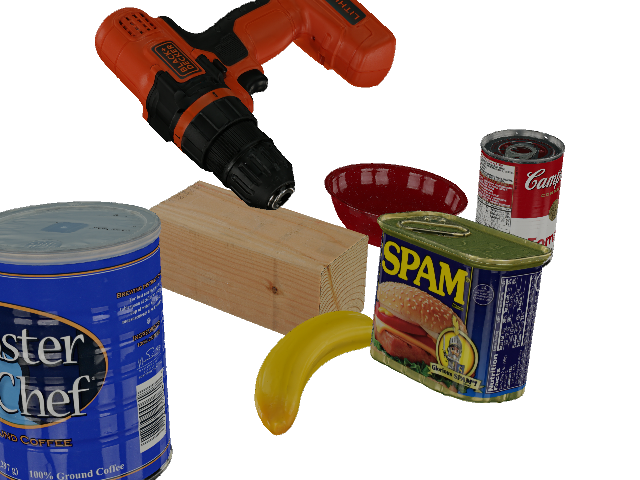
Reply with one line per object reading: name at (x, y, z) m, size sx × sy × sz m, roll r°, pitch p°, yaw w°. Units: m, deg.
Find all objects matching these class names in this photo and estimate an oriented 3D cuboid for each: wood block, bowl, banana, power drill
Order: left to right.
wood block at (-0.065, 0.020, 1.074) m, size 0.206 × 0.091 × 0.090 m, roll 19°, pitch 33°, yaw 27°
power drill at (-0.036, -0.116, 0.748) m, size 0.187 × 0.184 × 0.057 m, roll -30°, pitch -23°, yaw -36°
banana at (-0.004, 0.093, 0.839) m, size 0.070 × 0.037 × 0.197 m, roll 11°, pitch 23°, yaw 30°
bowl at (0.081, -0.033, 1.201) m, size 0.162 × 0.055 × 0.162 m, roll 6°, pitch 25°, yaw -3°

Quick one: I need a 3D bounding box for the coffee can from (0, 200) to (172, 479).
coffee can at (-0.136, 0.058, 0.589) m, size 0.103 × 0.140 × 0.103 m, roll -1°, pitch 16°, yaw 0°

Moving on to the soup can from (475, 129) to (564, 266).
soup can at (0.165, -0.033, 0.892) m, size 0.068 × 0.102 × 0.068 m, roll 0°, pitch 26°, yaw 0°

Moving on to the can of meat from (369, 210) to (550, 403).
can of meat at (0.074, 0.036, 0.601) m, size 0.057 × 0.084 × 0.102 m, roll -6°, pitch 19°, yaw -36°
